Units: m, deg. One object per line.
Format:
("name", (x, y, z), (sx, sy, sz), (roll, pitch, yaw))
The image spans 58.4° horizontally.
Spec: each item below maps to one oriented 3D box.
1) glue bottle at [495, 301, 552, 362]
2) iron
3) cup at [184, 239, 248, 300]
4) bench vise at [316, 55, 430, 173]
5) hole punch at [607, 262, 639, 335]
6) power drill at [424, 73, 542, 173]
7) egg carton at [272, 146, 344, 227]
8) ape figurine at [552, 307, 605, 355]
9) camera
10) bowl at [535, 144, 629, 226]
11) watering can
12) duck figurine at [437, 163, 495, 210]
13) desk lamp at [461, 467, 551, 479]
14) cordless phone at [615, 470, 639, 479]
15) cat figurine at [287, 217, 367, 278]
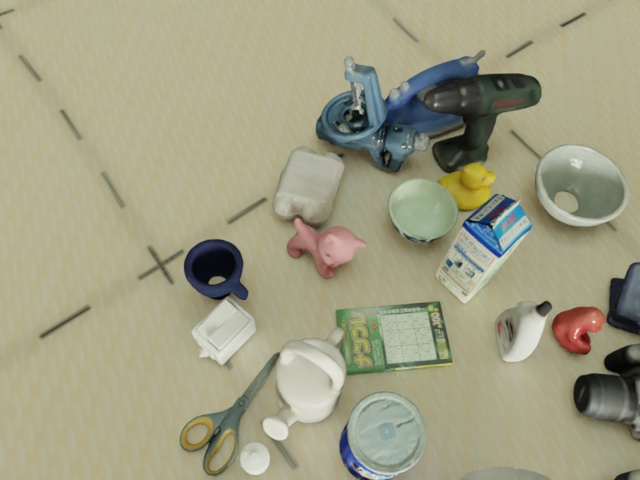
("glue bottle", (0.312, 0.127, 0.868), (0.037, 0.173, 0.078), (-5, 63, -6))
("iron", (0.198, -0.275, 1.085), (0.259, 0.141, 0.118), (-23, 66, -15))
("cup", (-0.155, 0.065, 0.913), (0.117, 0.095, 0.092), (39, 67, 16))
("bench vise", (0.098, -0.229, 1.010), (0.207, 0.220, 0.121), (6, 62, 0))
("hole punch", (0.543, 0.102, 0.942), (0.108, 0.091, 0.101), (17, 63, 5))
("power drill", (0.271, -0.213, 1.020), (0.230, 0.208, 0.075), (-18, 65, -13))
("egg carton", (-0.021, -0.097, 1.019), (0.107, 0.069, 0.150), (14, 63, 4))
("ape figurine", (0.421, 0.136, 0.916), (0.076, 0.092, 0.078), (36, 66, 14))
("camera", (0.466, 0.224, 0.869), (0.137, 0.101, 0.143), (7, 63, 0))
("bowl", (0.463, -0.088, 1.043), (0.167, 0.075, 0.167), (2, 63, -3))
("watering can", (-0.015, 0.196, 0.799), (0.101, 0.194, 0.173), (10, 63, 2))
("duck figurine", (0.265, -0.105, 1.033), (0.104, 0.086, 0.077), (0, 63, -4))
("desk lamp", (0.213, 0.396, 0.700), (0.118, 0.213, 0.203), (12, 63, 3))
("cordless phone", (0.456, 0.374, 0.743), (0.094, 0.185, 0.147), (-8, 63, -7))
("cat figurine", (0.009, 0.003, 0.942), (0.127, 0.118, 0.067), (31, 65, 12))
